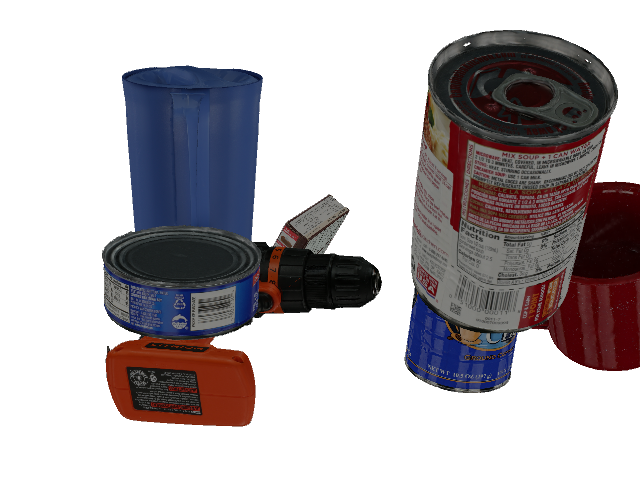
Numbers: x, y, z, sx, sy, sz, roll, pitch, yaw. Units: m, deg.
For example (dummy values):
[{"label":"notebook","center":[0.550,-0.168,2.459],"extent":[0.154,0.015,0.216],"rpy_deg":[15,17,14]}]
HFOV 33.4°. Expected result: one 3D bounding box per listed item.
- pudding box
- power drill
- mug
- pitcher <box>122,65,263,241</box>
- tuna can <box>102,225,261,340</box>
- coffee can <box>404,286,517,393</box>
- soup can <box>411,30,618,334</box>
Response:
[{"label":"pudding box","center":[-0.020,0.002,1.291],"extent":[0.039,0.090,0.113],"rpy_deg":[36,33,10]},{"label":"power drill","center":[-0.059,0.061,0.776],"extent":[0.184,0.057,0.187],"rpy_deg":[-1,24,15]},{"label":"mug","center":[0.163,0.027,0.647],"extent":[0.117,0.081,0.093],"rpy_deg":[-12,38,7]},{"label":"pitcher","center":[-0.124,-0.044,1.038],"extent":[0.145,0.243,0.148],"rpy_deg":[16,22,38]},{"label":"tuna can","center":[-0.075,0.022,0.582],"extent":[0.086,0.034,0.086],"rpy_deg":[3,21,-1]},{"label":"coffee can","center":[0.137,0.056,0.993],"extent":[0.103,0.140,0.103],"rpy_deg":[5,22,-2]},{"label":"soup can","center":[0.072,-0.020,0.417],"extent":[0.068,0.102,0.068],"rpy_deg":[0,43,0]}]
